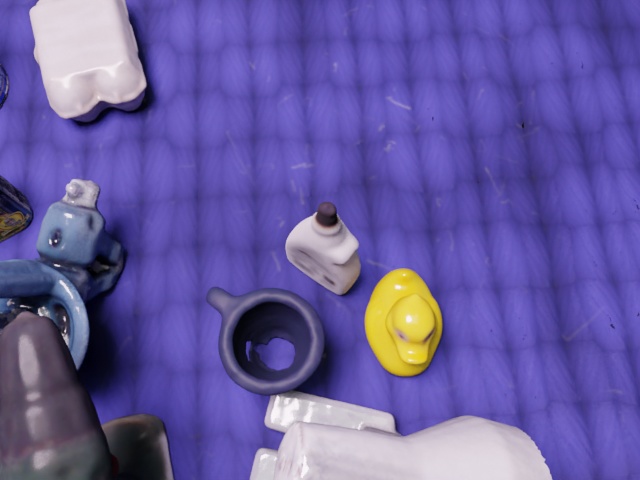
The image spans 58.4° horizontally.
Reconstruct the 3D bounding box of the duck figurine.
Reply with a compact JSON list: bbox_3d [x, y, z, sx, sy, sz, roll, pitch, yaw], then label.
[{"bbox_3d":[0.084,0.074,0.544,0.077,0.086,0.104,0,73,-2],"label":"duck figurine"}]

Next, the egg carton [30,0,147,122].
[{"bbox_3d":[-0.253,-0.205,0.627,0.107,0.069,0.150,-17,74,-7],"label":"egg carton"}]

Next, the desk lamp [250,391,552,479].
[{"bbox_3d":[0.044,0.184,0.441,0.203,0.213,0.118,12,73,2],"label":"desk lamp"}]

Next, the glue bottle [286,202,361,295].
[{"bbox_3d":[0.005,0.002,0.518,0.078,0.173,0.037,36,75,9],"label":"glue bottle"}]

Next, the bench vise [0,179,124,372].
[{"bbox_3d":[-0.253,0.036,0.473,0.121,0.220,0.207,-2,73,-2],"label":"bench vise"}]

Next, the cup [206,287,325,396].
[{"bbox_3d":[-0.053,0.090,0.529,0.117,0.095,0.092,36,75,9],"label":"cup"}]

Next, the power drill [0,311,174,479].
[{"bbox_3d":[-0.173,0.182,0.436,0.075,0.208,0.229,-14,74,-6],"label":"power drill"}]
